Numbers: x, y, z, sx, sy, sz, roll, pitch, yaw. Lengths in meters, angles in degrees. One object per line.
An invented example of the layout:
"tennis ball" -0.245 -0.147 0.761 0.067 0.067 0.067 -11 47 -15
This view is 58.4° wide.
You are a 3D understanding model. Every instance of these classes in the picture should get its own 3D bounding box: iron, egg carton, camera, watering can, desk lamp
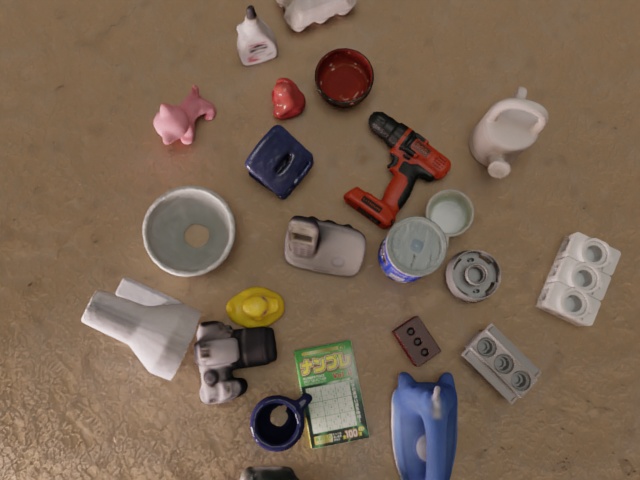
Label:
"iron" 0.188 0.358 0.968 0.118 0.141 0.258 0 81 0
"egg carton" -0.009 -0.480 1.129 0.150 0.069 0.107 -24 82 -4
"camera" -0.145 0.209 1.008 0.137 0.101 0.143 -7 81 -2
"watering can" 0.341 -0.195 1.027 0.101 0.194 0.173 -3 81 -1
"desk lamp" -0.292 0.142 0.959 0.203 0.213 0.118 23 82 3

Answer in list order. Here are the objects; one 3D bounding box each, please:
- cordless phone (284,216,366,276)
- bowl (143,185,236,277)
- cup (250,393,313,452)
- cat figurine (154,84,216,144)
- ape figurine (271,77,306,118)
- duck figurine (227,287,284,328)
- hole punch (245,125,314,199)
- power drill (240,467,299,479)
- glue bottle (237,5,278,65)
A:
"cordless phone" 0.009 0.004 0.998 0.147 0.185 0.094 9 81 1
"bowl" -0.233 -0.012 1.054 0.167 0.075 0.167 0 81 0
"cup" -0.062 0.304 0.997 0.118 0.095 0.091 -39 83 -6
"cat figurine" -0.260 -0.233 1.065 0.067 0.118 0.128 34 83 5
"ape figurine" -0.066 -0.273 1.086 0.076 0.092 0.078 25 82 3
"duck figurine" -0.118 0.121 1.029 0.104 0.086 0.077 -5 81 -1
"hole punch" -0.072 -0.145 1.067 0.101 0.091 0.109 37 83 5
"power drill" -0.097 0.428 0.921 0.229 0.208 0.076 -1 81 -1
"glue bottle" -0.121 -0.383 1.061 0.078 0.173 0.037 -22 82 -3
